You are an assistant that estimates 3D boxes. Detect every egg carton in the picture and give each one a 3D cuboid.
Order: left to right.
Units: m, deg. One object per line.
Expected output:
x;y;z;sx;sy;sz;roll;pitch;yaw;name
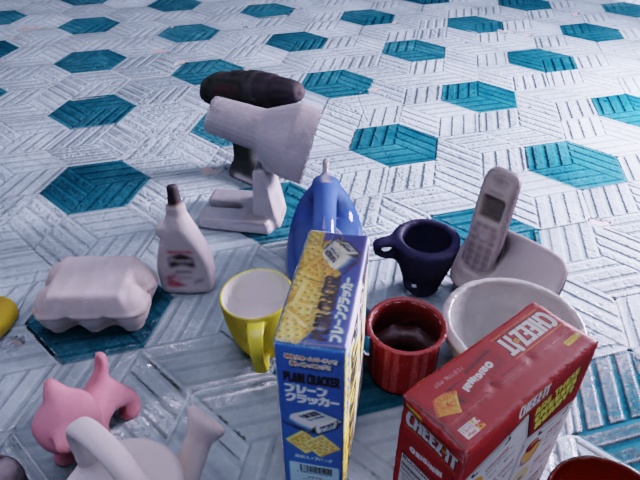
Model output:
-0.296;0.072;0.766;0.150;0.069;0.107;-2;37;-2;egg carton

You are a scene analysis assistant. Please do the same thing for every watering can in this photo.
-0.156;0.211;0.477;0.100;0.194;0.173;11;39;16;watering can

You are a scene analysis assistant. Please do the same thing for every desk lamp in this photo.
-0.096;-0.119;0.899;0.203;0.214;0.118;5;37;7;desk lamp

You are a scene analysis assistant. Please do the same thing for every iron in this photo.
0.007;0.003;0.796;0.118;0.141;0.258;0;37;1;iron

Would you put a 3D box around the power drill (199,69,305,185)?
-0.115;-0.205;1.018;0.228;0.209;0.076;24;43;29;power drill

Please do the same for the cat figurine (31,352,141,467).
-0.245;0.175;0.589;0.067;0.118;0.128;5;37;8;cat figurine

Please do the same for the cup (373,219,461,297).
0.130;0.032;0.795;0.118;0.095;0.091;-2;37;-2;cup

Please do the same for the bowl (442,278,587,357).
0.226;0.124;0.688;0.167;0.075;0.167;0;37;0;bowl

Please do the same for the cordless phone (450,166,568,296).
0.256;0.005;0.754;0.147;0.185;0.094;29;46;33;cordless phone

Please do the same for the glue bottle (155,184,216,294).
-0.189;-0.001;0.777;0.078;0.173;0.037;-3;37;-3;glue bottle

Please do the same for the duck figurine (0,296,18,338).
-0.450;0.088;0.733;0.077;0.086;0.105;20;42;25;duck figurine

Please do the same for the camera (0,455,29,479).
-0.353;0.253;0.499;0.136;0.101;0.143;5;37;8;camera
